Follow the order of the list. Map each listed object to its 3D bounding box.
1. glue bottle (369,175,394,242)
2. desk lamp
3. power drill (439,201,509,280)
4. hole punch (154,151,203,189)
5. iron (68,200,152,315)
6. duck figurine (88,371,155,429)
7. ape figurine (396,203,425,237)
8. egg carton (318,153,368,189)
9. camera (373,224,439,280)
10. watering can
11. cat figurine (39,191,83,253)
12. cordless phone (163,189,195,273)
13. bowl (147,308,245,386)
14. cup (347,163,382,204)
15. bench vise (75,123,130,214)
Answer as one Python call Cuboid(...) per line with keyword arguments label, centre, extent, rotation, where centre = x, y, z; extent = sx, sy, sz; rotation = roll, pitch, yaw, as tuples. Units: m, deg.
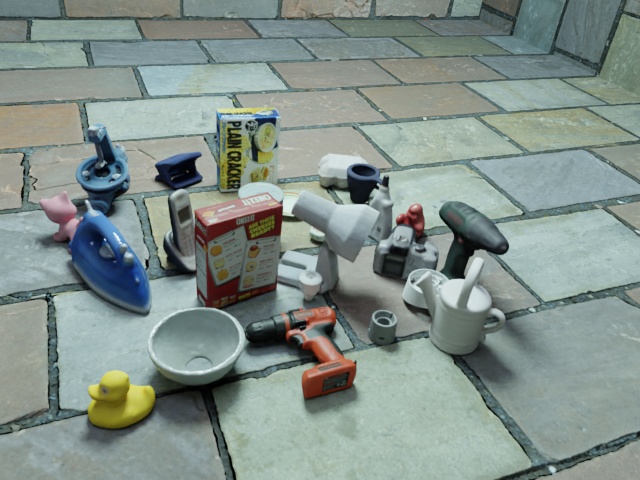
Cuboid(label="glue bottle", centre=(0.149, -0.080, 1.386), extent=(0.037, 0.173, 0.078), rotation=(-19, 42, -32))
Cuboid(label="desk lamp", centre=(0.011, 0.004, 1.205), extent=(0.203, 0.214, 0.118), rotation=(14, 35, 11))
Cuboid(label="power drill", centre=(0.316, 0.027, 1.230), extent=(0.076, 0.208, 0.229), rotation=(-5, 36, -16))
Cuboid(label="hole punch", centre=(-0.383, -0.202, 1.542), extent=(0.100, 0.091, 0.109), rotation=(30, 41, 30))
Cuboid(label="iron", centre=(-0.416, 0.028, 1.160), extent=(0.119, 0.141, 0.257), rotation=(-24, 45, -37))
Cuboid(label="duck figurine", centre=(-0.318, 0.245, 0.914), extent=(0.105, 0.086, 0.077), rotation=(-6, 37, -18))
Cuboid(label="ape figurine", centre=(0.232, -0.051, 1.431), extent=(0.076, 0.092, 0.077), rotation=(-11, 38, -24))
Cuboid(label="egg carton", centre=(0.069, -0.193, 1.627), extent=(0.150, 0.069, 0.107), rotation=(5, 35, -2))
Cuboid(label="camera", centre=(0.204, 0.016, 1.322), extent=(0.143, 0.101, 0.137), rotation=(13, 35, 9))
Cuboid(label="watering can", centre=(0.270, 0.118, 1.104), extent=(0.172, 0.194, 0.101), rotation=(9, 35, 3))
Cuboid(label="cat figurine", centre=(-0.558, -0.049, 1.267), extent=(0.127, 0.118, 0.067), rotation=(26, 39, 26))
Cuboid(label="cordless phone", centre=(-0.271, -0.037, 1.240), extent=(0.094, 0.185, 0.148), rotation=(21, 37, 20))
Cuboid(label="bowl", centre=(-0.216, 0.199, 1.008), extent=(0.167, 0.075, 0.167), rotation=(5, 35, -3))
Cuboid(label="cup", centre=(0.123, -0.142, 1.540), extent=(0.117, 0.095, 0.092), rotation=(31, 41, 30))
Cuboid(label="bench vise", centre=(-0.532, -0.199, 1.397), extent=(0.122, 0.220, 0.207), rotation=(-5, 36, -17))
